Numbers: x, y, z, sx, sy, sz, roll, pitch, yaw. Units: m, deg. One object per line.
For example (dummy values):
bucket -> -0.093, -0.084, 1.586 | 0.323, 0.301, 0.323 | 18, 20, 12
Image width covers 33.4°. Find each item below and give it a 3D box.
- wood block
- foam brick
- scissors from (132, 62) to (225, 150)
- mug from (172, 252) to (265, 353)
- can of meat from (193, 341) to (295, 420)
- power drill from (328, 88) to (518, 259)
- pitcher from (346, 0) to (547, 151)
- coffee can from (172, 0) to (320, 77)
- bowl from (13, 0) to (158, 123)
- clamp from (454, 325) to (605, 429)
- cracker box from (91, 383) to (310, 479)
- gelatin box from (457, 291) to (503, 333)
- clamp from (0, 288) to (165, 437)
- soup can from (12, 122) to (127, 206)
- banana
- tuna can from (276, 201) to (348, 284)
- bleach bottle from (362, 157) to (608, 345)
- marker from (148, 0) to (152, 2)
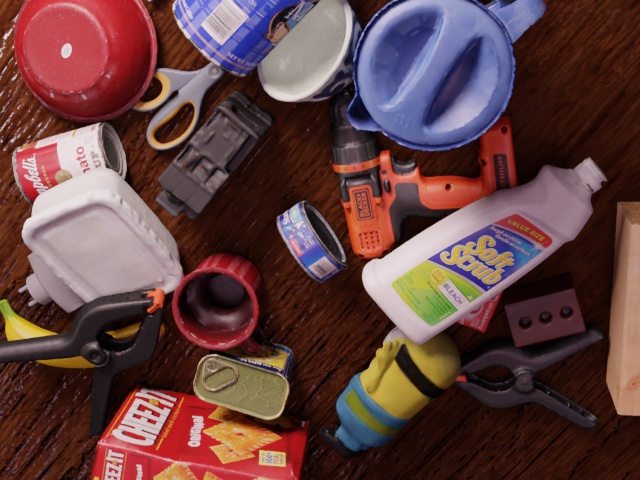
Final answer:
wood block -> 0.354, 0.070, 1.107 | 0.090, 0.090, 0.206 | 0, 106, 6
foam brick -> 0.239, 0.075, 1.141 | 0.078, 0.051, 0.053 | -16, 105, 10
scissors -> -0.130, -0.185, 1.121 | 0.096, 0.016, 0.202 | 38, 106, -5
mug -> -0.099, 0.071, 1.160 | 0.093, 0.081, 0.117 | -37, 99, 15
can of meat -> -0.081, 0.146, 1.180 | 0.102, 0.084, 0.057 | 16, 108, 1
power drill -> 0.107, -0.079, 1.108 | 0.188, 0.057, 0.184 | -8, 109, 11
pitcher -> 0.113, -0.174, 0.979 | 0.149, 0.242, 0.145 | 11, 108, 2
coffee can -> -0.059, -0.242, 1.029 | 0.103, 0.102, 0.140 | 45, 114, -8
bowl -> -0.252, -0.198, 1.101 | 0.162, 0.055, 0.162 | 3, 103, 11
clamp -> 0.231, 0.158, 1.174 | 0.171, 0.039, 0.120 | -7, 101, 13
cracker box -> -0.123, 0.234, 1.170 | 0.213, 0.164, 0.072 | 12, 105, 2
gelatin box -> 0.160, 0.046, 1.152 | 0.073, 0.030, 0.089 | 21, 108, -1
clamp -> -0.254, 0.116, 1.168 | 0.164, 0.036, 0.210 | 35, 115, -22
soup can -> -0.266, -0.081, 1.141 | 0.102, 0.068, 0.068 | -15, 104, 10
banana -> -0.275, 0.114, 1.216 | 0.198, 0.037, 0.070 | 6, 110, 4
tuna can -> -0.007, 0.001, 1.128 | 0.034, 0.086, 0.086 | -34, 101, 13
bleach bottle -> 0.169, -0.002, 1.065 | 0.251, 0.068, 0.102 | -38, 104, 19
marker -> -0.202, -0.301, 1.093 | 0.020, 0.020, 0.121 | -31, 101, 14
